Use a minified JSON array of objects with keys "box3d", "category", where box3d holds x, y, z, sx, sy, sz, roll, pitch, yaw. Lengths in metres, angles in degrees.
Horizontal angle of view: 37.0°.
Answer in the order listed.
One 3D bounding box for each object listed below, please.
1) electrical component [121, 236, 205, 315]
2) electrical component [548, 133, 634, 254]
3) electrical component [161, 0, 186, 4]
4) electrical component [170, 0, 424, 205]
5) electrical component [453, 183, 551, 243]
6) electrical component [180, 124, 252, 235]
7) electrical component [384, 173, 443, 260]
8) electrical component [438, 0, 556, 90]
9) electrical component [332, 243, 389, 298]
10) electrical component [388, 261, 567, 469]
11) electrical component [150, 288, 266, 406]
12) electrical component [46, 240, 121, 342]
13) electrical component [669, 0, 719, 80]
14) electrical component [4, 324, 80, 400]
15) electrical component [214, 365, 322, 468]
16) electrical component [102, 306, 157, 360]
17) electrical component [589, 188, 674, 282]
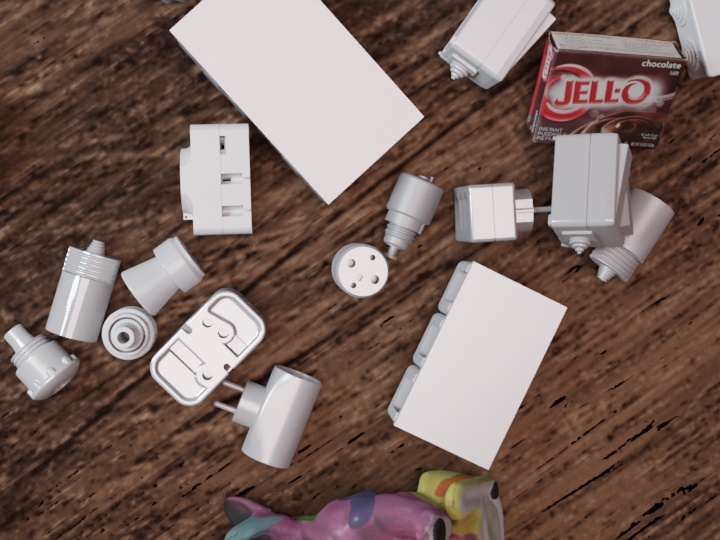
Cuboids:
[{"box3d":[-0.163,0.004,0.894,0.055,0.045,0.045,-37,95,-3],"category":"electrical component"},{"box3d":[0.194,-0.059,0.894,0.061,0.062,0.096,0,73,22],"category":"electrical component"},{"box3d":[-0.164,-0.261,0.848,0.057,0.113,0.078,12,91,-2],"category":"electrical component"},{"box3d":[-0.052,-0.158,0.889,0.105,0.060,0.186,-43,95,-2],"category":"electrical component"},{"box3d":[0.123,-0.049,0.907,0.077,0.066,0.047,-4,93,-6],"category":"electrical component"},{"box3d":[-0.119,-0.074,0.891,0.056,0.050,0.089,-2,92,-5],"category":"electrical component"},{"box3d":[0.041,-0.046,0.912,0.040,0.040,0.078,23,91,-6],"category":"electrical component"},{"box3d":[0.113,-0.194,0.902,0.061,0.062,0.096,35,89,-6],"category":"electrical component"},{"box3d":[0.000,0.000,0.903,0.045,0.055,0.045,0,92,-5],"category":"electrical component"},{"box3d":[0.097,0.077,0.912,0.089,0.062,0.150,26,90,-6],"category":"electrical component"},{"box3d":[-0.125,0.062,0.892,0.054,0.059,0.095,45,88,-6],"category":"electrical component"},{"box3d":[-0.227,0.015,0.889,0.043,0.043,0.081,17,91,-6],"category":"electrical component"},{"box3d":[0.321,-0.216,0.926,0.100,0.048,0.099,-16,94,-4],"category":"electrical component"},{"box3d":[-0.267,0.073,0.888,0.048,0.048,0.062,-42,88,-2],"category":"electrical component"},{"box3d":[-0.083,0.117,0.906,0.079,0.044,0.077,22,90,-6],"category":"electrical component"},{"box3d":[-0.191,0.053,0.884,0.043,0.062,0.043,0,92,-5],"category":"electrical component"},{"box3d":[0.231,-0.026,0.929,0.043,0.043,0.081,33,89,-6],"category":"electrical component"}]
